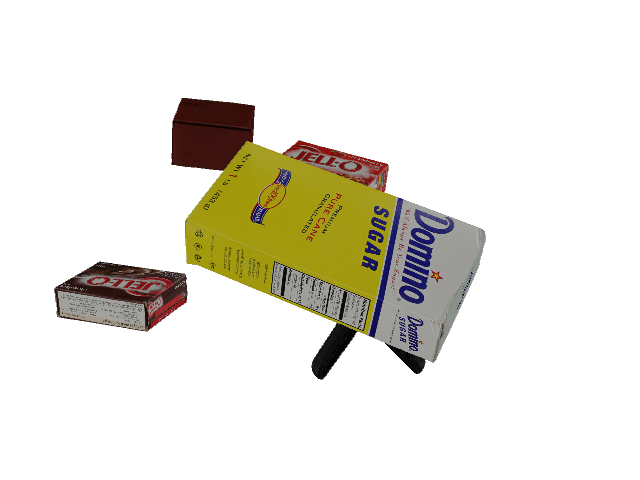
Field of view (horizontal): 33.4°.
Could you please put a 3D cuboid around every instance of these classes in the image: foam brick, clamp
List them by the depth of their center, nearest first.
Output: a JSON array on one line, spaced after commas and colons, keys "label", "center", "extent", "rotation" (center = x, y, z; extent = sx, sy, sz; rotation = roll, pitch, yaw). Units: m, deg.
[{"label": "foam brick", "center": [-0.107, -0.106, 1.070], "extent": [0.078, 0.051, 0.053], "rotation": [6, 34, 1]}, {"label": "clamp", "center": [0.059, 0.088, 1.187], "extent": [0.120, 0.171, 0.039], "rotation": [7, -43, 3]}]

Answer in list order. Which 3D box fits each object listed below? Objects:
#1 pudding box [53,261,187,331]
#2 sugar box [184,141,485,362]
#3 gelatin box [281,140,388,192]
[{"label": "pudding box", "center": [-0.212, 0.059, 1.139], "extent": [0.114, 0.039, 0.090], "rotation": [5, 18, 20]}, {"label": "sugar box", "center": [0.010, 0.003, 0.690], "extent": [0.176, 0.048, 0.093], "rotation": [19, 47, 14]}, {"label": "gelatin box", "center": [0.002, -0.051, 0.900], "extent": [0.089, 0.030, 0.073], "rotation": [18, 33, 21]}]
